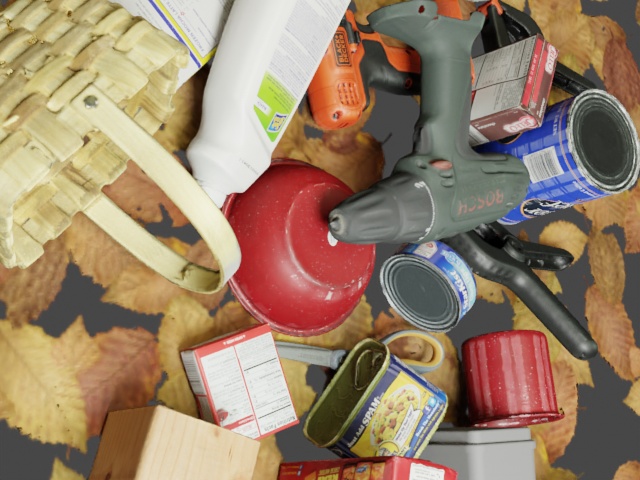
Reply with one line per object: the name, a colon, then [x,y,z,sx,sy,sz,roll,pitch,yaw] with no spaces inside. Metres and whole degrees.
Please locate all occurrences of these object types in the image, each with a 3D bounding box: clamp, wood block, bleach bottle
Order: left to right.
wood block: [-0.124,0.231,0.756,0.090,0.091,0.206,26,65,-28]
bleach bottle: [-0.051,-0.142,0.885,0.102,0.068,0.251,36,76,-54]
clamp: [0.183,0.025,1.029,0.209,0.036,0.164,28,30,-23]
clamp: [0.222,-0.177,1.138,0.171,0.039,0.120,42,52,-13]

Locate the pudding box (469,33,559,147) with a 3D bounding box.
pudding box: [0.174,-0.144,1.047,0.039,0.114,0.090,35,61,-31]

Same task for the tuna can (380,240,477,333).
tuna can: [0.098,0.040,0.966,0.033,0.086,0.086,-42,104,-36]

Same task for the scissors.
scissors: [0.024,0.124,0.935,0.201,0.016,0.096,-4,91,-28]

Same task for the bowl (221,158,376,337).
bowl: [-0.006,0.001,0.920,0.161,0.055,0.162,9,74,-34]

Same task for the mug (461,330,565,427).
mug: [0.182,0.134,1.010,0.117,0.093,0.081,27,55,-61]

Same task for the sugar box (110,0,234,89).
sugar box: [-0.122,-0.187,0.889,0.176,0.048,0.093,-47,110,-31]

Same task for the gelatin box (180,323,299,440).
gelatin box: [-0.065,0.120,0.861,0.073,0.030,0.089,-18,93,-34]

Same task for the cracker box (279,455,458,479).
cracker box: [0.024,0.276,0.806,0.072,0.164,0.213,17,69,-29]

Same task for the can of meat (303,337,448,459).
can of meat: [0.050,0.149,0.909,0.083,0.058,0.102,38,82,-25]

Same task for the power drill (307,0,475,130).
power drill: [0.053,-0.197,1.011,0.187,0.057,0.184,-7,84,-35]

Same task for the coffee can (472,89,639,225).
coffee can: [0.227,-0.079,1.053,0.102,0.141,0.103,10,73,-34]
